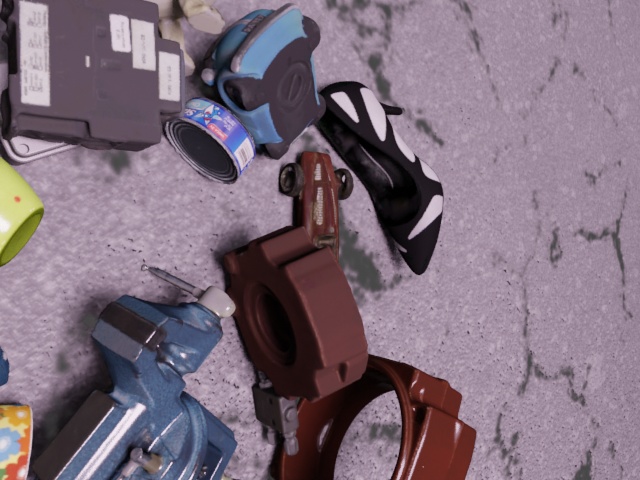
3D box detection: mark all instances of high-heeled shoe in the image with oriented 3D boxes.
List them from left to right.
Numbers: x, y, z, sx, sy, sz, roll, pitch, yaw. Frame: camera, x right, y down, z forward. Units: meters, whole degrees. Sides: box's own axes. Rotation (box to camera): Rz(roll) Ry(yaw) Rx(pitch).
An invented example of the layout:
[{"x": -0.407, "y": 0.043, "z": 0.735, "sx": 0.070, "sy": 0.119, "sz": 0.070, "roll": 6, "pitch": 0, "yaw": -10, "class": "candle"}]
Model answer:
[{"x": 0.069, "y": -0.070, "z": 0.654, "sx": 0.145, "sy": 0.086, "sz": 0.248, "roll": -10, "pitch": 88, "yaw": -39, "class": "high-heeled shoe"}]

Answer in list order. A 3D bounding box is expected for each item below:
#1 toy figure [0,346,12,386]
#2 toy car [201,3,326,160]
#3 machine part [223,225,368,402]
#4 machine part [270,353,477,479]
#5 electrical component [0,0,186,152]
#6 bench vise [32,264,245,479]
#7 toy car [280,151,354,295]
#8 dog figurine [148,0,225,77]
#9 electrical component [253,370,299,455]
[{"x": -0.290, "y": 0.077, "z": 0.380, "sx": 0.154, "sy": 0.058, "sz": 0.064, "roll": 32, "pitch": 51, "yaw": -48, "class": "toy figure"}, {"x": -0.061, "y": -0.162, "z": 0.540, "sx": 0.109, "sy": 0.103, "sz": 0.161, "roll": -50, "pitch": 156, "yaw": -16, "class": "toy car"}, {"x": -0.030, "y": 0.074, "z": 0.526, "sx": 0.056, "sy": 0.179, "sz": 0.179, "roll": -21, "pitch": 103, "yaw": -34, "class": "machine part"}, {"x": 0.046, "y": 0.225, "z": 0.565, "sx": 0.087, "sy": 0.201, "sz": 0.201, "roll": 36, "pitch": 70, "yaw": -29, "class": "machine part"}, {"x": -0.172, "y": -0.129, "z": 0.418, "sx": 0.134, "sy": 0.058, "sz": 0.114, "roll": 1, "pitch": 92, "yaw": -37, "class": "electrical component"}, {"x": -0.134, "y": 0.161, "z": 0.490, "sx": 0.223, "sy": 0.129, "sz": 0.240, "roll": -65, "pitch": 146, "yaw": -31, "class": "bench vise"}, {"x": -0.001, "y": -0.002, "z": 0.624, "sx": 0.089, "sy": 0.053, "sz": 0.202, "roll": 3, "pitch": 90, "yaw": -33, "class": "toy car"}, {"x": -0.151, "y": -0.275, "z": 0.494, "sx": 0.172, "sy": 0.121, "sz": 0.190, "roll": 24, "pitch": 62, "yaw": -38, "class": "dog figurine"}, {"x": -0.047, "y": 0.180, "z": 0.581, "sx": 0.021, "sy": 0.063, "sz": 0.094, "roll": -11, "pitch": 96, "yaw": -36, "class": "electrical component"}]
